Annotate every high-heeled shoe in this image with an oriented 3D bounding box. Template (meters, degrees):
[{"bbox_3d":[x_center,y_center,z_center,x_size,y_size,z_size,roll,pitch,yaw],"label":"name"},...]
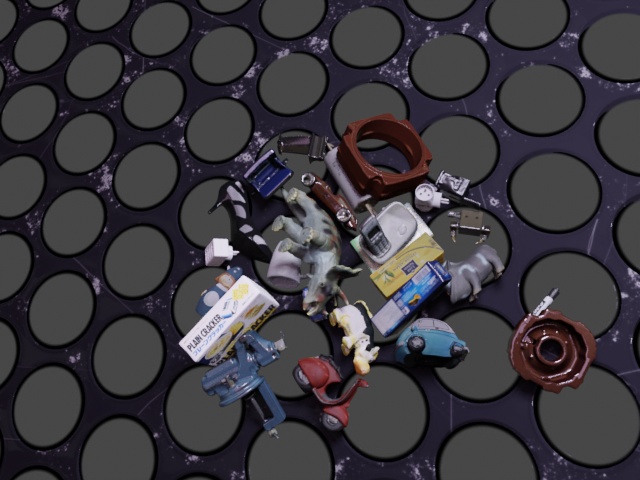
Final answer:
[{"bbox_3d":[-0.181,-0.051,1.417,0.249,0.086,0.145,42,54,4],"label":"high-heeled shoe"}]

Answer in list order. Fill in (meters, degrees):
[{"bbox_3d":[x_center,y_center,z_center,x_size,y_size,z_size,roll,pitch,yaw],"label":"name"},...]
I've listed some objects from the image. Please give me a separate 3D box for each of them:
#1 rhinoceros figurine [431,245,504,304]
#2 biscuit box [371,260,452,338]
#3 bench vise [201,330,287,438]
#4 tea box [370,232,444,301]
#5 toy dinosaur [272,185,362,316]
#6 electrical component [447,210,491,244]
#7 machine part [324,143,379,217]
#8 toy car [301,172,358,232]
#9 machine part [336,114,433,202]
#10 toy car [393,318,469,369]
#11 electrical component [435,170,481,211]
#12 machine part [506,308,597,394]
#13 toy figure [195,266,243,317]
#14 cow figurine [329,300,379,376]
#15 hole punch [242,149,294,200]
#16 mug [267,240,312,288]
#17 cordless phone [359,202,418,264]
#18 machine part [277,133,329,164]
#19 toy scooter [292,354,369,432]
[{"bbox_3d":[0.332,0.083,1.241,0.190,0.073,0.112,-35,70,0],"label":"rhinoceros figurine"},{"bbox_3d":[0.206,0.134,1.216,0.202,0.063,0.059,-49,65,23],"label":"biscuit box"},{"bbox_3d":[-0.146,0.338,1.250,0.224,0.129,0.240,-30,89,-8],"label":"bench vise"},{"bbox_3d":[0.206,0.068,1.262,0.169,0.098,0.068,-40,68,0],"label":"tea box"},{"bbox_3d":[-0.007,-0.004,1.307,0.131,0.192,0.405,-40,34,23],"label":"toy dinosaur"},{"bbox_3d":[0.357,-0.030,1.290,0.102,0.045,0.078,4,45,11],"label":"electrical component"},{"bbox_3d":[0.080,-0.155,1.370,0.079,0.079,0.243,-30,70,2],"label":"machine part"},{"bbox_3d":[0.029,-0.100,1.358,0.053,0.089,0.202,-44,68,1],"label":"toy car"},{"bbox_3d":[0.159,-0.208,1.325,0.201,0.087,0.201,-20,67,-22],"label":"machine part"},{"bbox_3d":[0.246,0.225,1.203,0.162,0.109,0.103,2,55,4],"label":"toy car"},{"bbox_3d":[0.340,-0.118,1.303,0.119,0.074,0.047,24,80,23],"label":"electrical component"},{"bbox_3d":[0.494,0.237,1.156,0.179,0.056,0.179,-1,80,7],"label":"machine part"},{"bbox_3d":[-0.252,0.130,1.368,0.064,0.058,0.154,40,81,-19],"label":"toy figure"},{"bbox_3d":[0.094,0.227,1.252,0.098,0.068,0.167,-18,69,-18],"label":"cow figurine"},{"bbox_3d":[-0.145,-0.178,1.402,0.142,0.092,0.116,-47,26,-1],"label":"hole punch"},{"bbox_3d":[-0.074,0.056,1.338,0.110,0.080,0.107,-3,64,18],"label":"mug"},{"bbox_3d":[0.147,-0.037,1.246,0.146,0.184,0.089,-46,62,-4],"label":"cordless phone"},{"bbox_3d":[-0.050,-0.251,1.453,0.139,0.039,0.084,9,80,14],"label":"machine part"},{"bbox_3d":[0.030,0.331,1.230,0.135,0.075,0.184,-35,70,-3],"label":"toy scooter"}]
